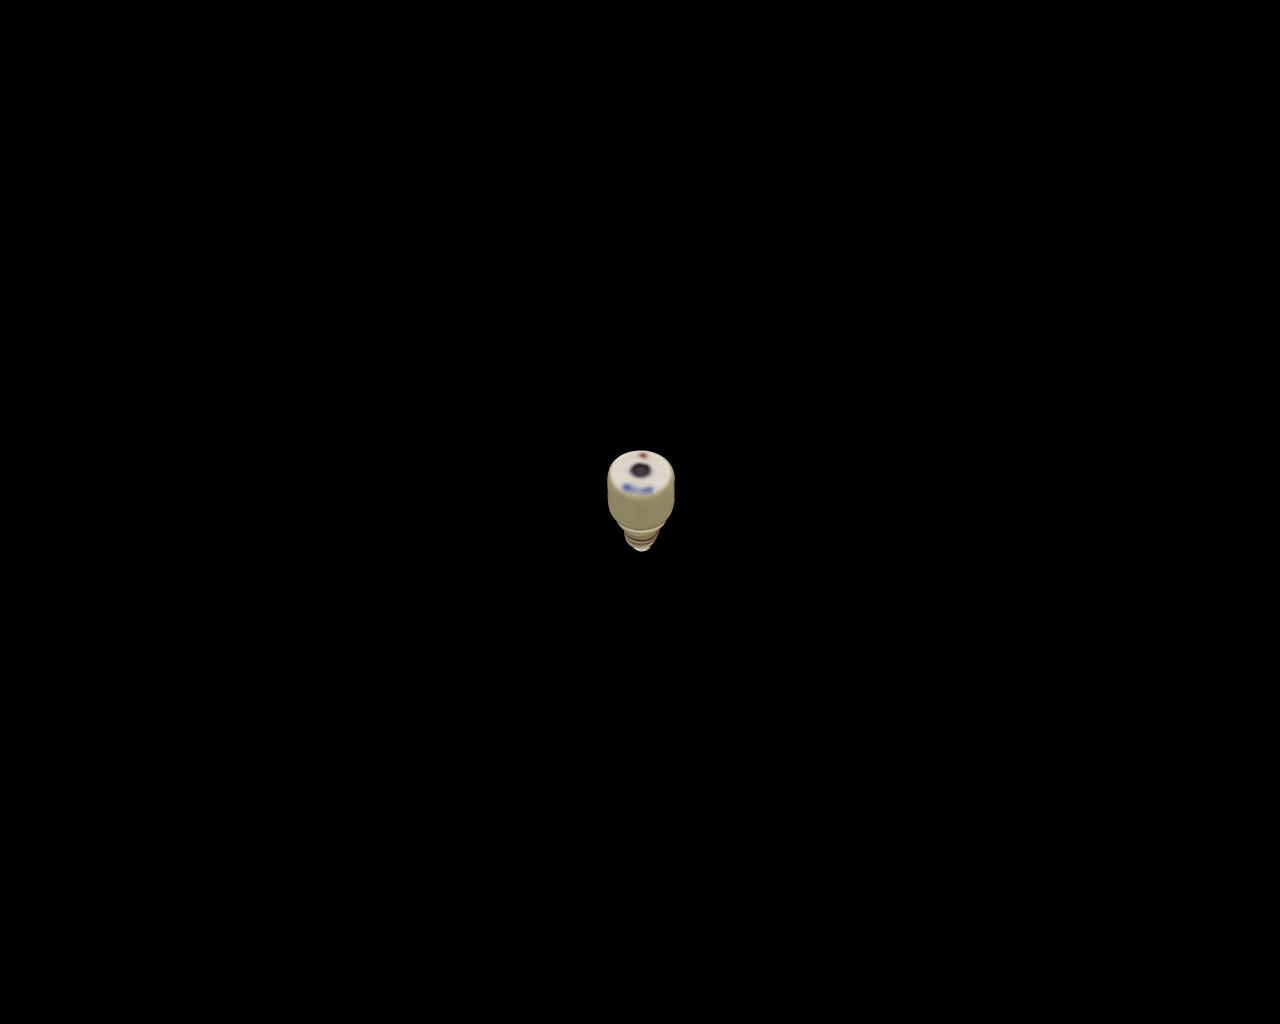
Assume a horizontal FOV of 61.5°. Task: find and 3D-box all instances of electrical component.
[{"bbox_3d":[0.001,-0.003,0.650,0.040,0.040,0.078,0,-41,0],"label":"electrical component"}]
